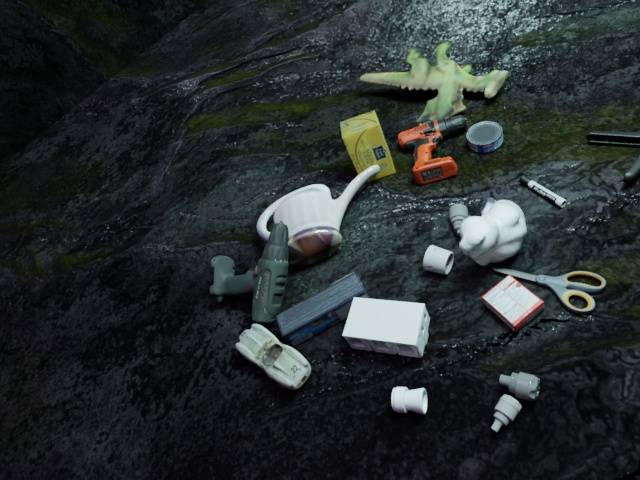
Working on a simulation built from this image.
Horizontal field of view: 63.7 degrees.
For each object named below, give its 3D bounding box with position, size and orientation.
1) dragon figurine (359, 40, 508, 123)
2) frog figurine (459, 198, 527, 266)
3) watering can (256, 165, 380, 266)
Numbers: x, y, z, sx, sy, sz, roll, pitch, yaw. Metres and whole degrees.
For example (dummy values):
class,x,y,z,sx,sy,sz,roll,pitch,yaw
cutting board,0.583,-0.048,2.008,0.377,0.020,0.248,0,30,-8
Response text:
class,x,y,z,sx,sy,sz,roll,pitch,yaw
dragon figurine,0.305,-0.419,1.429,0.409,0.249,0.120,-9,-38,20
frog figurine,0.341,-0.012,1.014,0.123,0.135,0.160,38,20,13
watering can,0.004,-0.064,1.264,0.346,0.230,0.102,-21,-44,8
